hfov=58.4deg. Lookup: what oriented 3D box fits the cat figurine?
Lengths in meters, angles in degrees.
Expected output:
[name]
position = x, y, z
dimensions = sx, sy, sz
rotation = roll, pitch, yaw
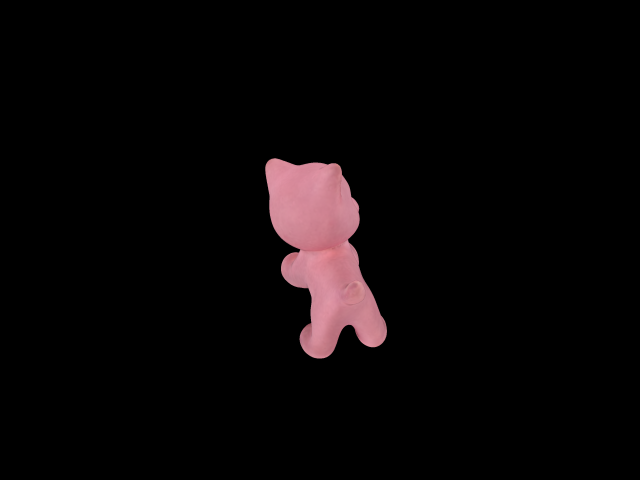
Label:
[cat figurine]
position = 0.004, 0.001, 0.400
dimensions = 0.067, 0.118, 0.127
rotation = -15, 54, -11
